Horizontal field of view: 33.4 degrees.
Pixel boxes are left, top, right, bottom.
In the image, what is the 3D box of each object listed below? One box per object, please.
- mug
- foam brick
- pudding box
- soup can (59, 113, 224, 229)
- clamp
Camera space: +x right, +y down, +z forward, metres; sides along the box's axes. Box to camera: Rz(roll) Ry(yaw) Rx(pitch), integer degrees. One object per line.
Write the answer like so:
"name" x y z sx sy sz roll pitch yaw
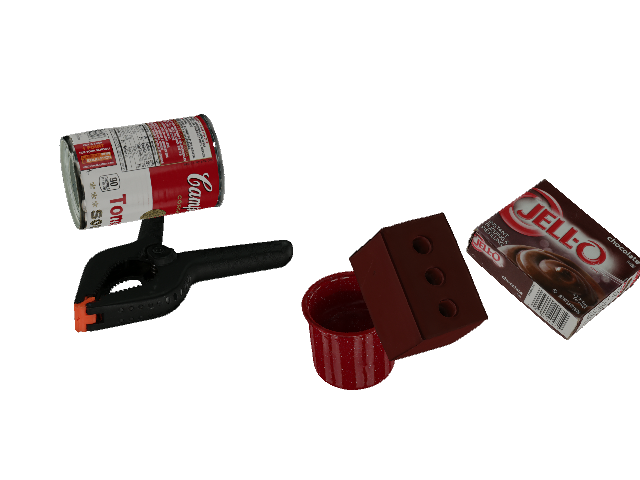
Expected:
"mug" 0.041 0.085 1.040 0.117 0.081 0.093 -27 43 -25
"foam brick" 0.063 0.031 0.694 0.052 0.078 0.051 -14 -15 -30
"pudding box" 0.189 0.014 0.860 0.089 0.113 0.039 -34 -23 -28
"soup can" -0.126 -0.049 0.751 0.102 0.068 0.069 -11 4 -20
"clamp" -0.150 0.017 0.958 0.165 0.036 0.209 27 39 31
